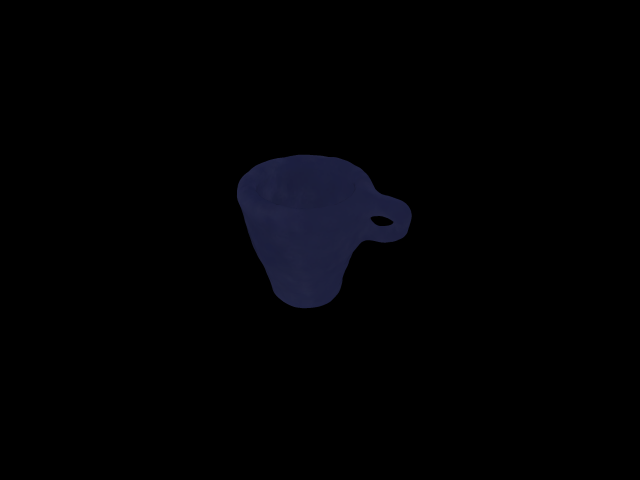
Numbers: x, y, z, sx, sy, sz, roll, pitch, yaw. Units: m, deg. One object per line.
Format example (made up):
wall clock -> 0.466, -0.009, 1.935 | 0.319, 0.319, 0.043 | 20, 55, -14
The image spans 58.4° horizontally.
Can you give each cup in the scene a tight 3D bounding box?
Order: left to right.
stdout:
cup -> 0.004, 0.001, 0.400 | 0.117, 0.095, 0.092 | 11, 36, 16
